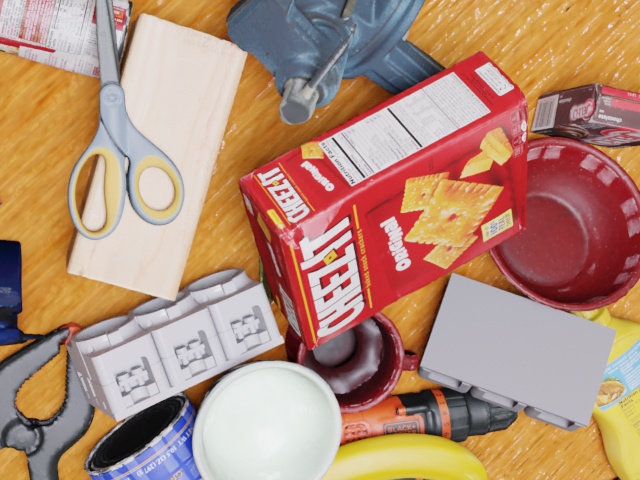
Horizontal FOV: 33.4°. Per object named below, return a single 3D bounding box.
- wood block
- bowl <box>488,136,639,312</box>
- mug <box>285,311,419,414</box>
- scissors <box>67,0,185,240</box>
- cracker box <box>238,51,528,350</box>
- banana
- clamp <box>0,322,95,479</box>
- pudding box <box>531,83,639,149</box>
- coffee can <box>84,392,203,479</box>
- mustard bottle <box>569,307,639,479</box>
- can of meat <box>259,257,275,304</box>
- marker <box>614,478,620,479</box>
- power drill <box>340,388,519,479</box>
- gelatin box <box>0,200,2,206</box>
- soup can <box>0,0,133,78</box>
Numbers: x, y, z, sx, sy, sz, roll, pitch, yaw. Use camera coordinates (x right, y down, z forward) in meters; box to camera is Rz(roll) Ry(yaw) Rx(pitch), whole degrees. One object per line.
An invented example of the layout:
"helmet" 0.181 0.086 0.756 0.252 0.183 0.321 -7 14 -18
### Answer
"wood block" -0.134 -0.067 0.861 0.090 0.091 0.206 16 93 -15
"bowl" 0.211 -0.008 0.957 0.162 0.055 0.162 4 72 -12
"mug" 0.028 0.096 0.926 0.117 0.081 0.093 6 95 -15
"scissors" -0.138 -0.096 0.801 0.096 0.016 0.202 11 94 -16
"cracker box" 0.058 -0.025 0.824 0.213 0.072 0.164 -29 145 -12
"banana" 0.062 0.200 0.916 0.197 0.037 0.069 4 91 -10
"clamp" -0.241 0.171 0.891 0.164 0.036 0.210 34 85 -16
"pudding box" 0.252 -0.108 0.941 0.090 0.114 0.039 10 91 -15
"coffee can" -0.115 0.214 0.894 0.102 0.103 0.140 -35 104 -8
"mustard bottle" 0.285 0.133 1.007 0.096 0.058 0.191 -34 104 -10
"can of meat" -0.006 0.001 0.920 0.083 0.057 0.102 -2 98 -16
"marker" 0.275 0.250 1.039 0.121 0.020 0.020 -25 102 -10
"power drill" 0.097 0.229 0.974 0.184 0.057 0.188 -5 95 -10
"gelatin box" -0.308 -0.050 0.851 0.089 0.030 0.073 -16 99 -11
"soup can" -0.205 -0.171 0.842 0.102 0.068 0.068 13 93 -16
